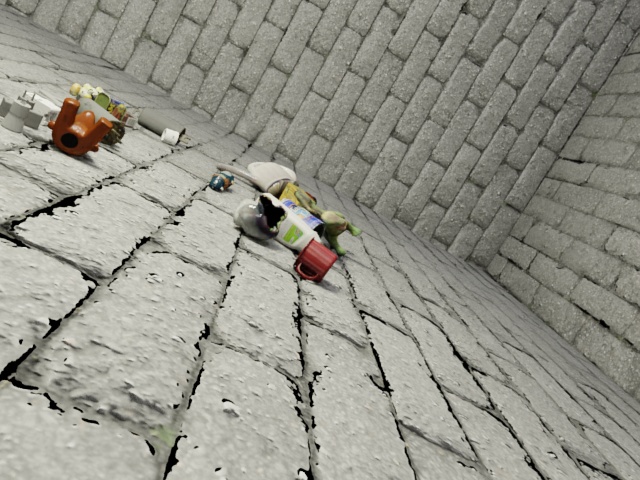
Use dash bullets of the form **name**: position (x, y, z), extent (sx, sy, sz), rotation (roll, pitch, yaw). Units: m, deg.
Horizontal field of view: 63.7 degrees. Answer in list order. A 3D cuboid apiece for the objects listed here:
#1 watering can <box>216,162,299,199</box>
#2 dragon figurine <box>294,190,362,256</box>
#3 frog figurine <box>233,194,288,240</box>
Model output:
- **watering can**: position (-0.224, -0.244, 2.058), extent (0.349, 0.102, 0.228), rotation (-6, 40, -40)
- **dragon figurine**: position (0.005, -0.086, 1.711), extent (0.239, 0.122, 0.415), rotation (47, -4, -27)
- **frog figurine**: position (-0.182, -0.056, 1.394), extent (0.158, 0.123, 0.137), rotation (-8, -9, 39)
